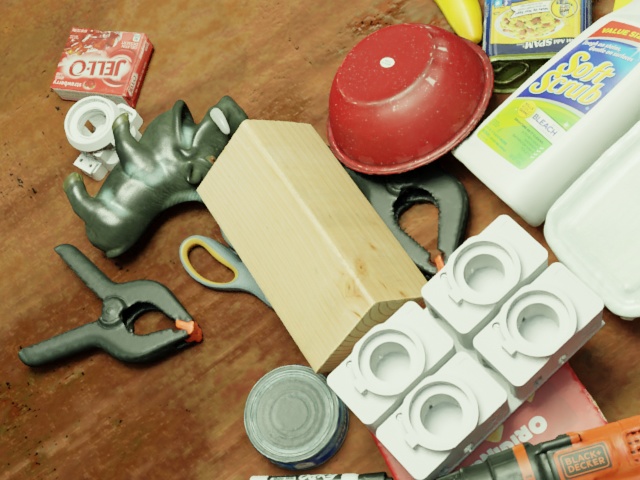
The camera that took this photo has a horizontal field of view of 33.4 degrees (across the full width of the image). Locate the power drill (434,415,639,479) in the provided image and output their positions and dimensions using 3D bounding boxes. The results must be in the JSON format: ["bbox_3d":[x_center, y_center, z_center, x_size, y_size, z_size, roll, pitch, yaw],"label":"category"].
[{"bbox_3d":[0.178,0.227,0.732,0.184,0.057,0.188,-18,70,5],"label":"power drill"}]

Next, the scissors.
[{"bbox_3d":[-0.036,0.033,0.965,0.202,0.016,0.096,25,77,22],"label":"scissors"}]

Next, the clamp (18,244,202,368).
[{"bbox_3d":[-0.190,0.061,0.983,0.171,0.039,0.120,1,75,11],"label":"clamp"}]

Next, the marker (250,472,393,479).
[{"bbox_3d":[0.001,0.203,0.884,0.121,0.020,0.020,-5,67,13],"label":"marker"}]

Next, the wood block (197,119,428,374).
[{"bbox_3d":[-0.005,0.001,0.912,0.091,0.090,0.206,-52,60,30],"label":"wood block"}]

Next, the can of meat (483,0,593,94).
[{"bbox_3d":[0.197,-0.184,0.967,0.102,0.057,0.084,0,67,15],"label":"can of meat"}]

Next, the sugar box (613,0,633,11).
[{"bbox_3d":[0.289,-0.135,0.928,0.093,0.048,0.176,9,70,18],"label":"sugar box"}]

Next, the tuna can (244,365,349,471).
[{"bbox_3d":[-0.020,0.150,0.903,0.086,0.033,0.086,-5,68,13],"label":"tuna can"}]

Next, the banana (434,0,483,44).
[{"bbox_3d":[0.091,-0.259,1.040,0.198,0.037,0.070,35,99,26],"label":"banana"}]

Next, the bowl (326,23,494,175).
[{"bbox_3d":[0.067,-0.137,0.935,0.162,0.055,0.162,-17,49,20],"label":"bowl"}]

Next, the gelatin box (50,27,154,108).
[{"bbox_3d":[-0.222,-0.177,1.092,0.089,0.030,0.073,9,71,18],"label":"gelatin box"}]

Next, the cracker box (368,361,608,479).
[{"bbox_3d":[0.134,0.157,0.837,0.164,0.072,0.214,-30,65,2],"label":"cracker box"}]

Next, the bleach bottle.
[{"bbox_3d":[0.229,-0.133,0.884,0.251,0.068,0.103,-48,46,8],"label":"bleach bottle"}]

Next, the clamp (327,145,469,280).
[{"bbox_3d":[0.065,-0.048,0.959,0.164,0.036,0.210,-18,61,9],"label":"clamp"}]
